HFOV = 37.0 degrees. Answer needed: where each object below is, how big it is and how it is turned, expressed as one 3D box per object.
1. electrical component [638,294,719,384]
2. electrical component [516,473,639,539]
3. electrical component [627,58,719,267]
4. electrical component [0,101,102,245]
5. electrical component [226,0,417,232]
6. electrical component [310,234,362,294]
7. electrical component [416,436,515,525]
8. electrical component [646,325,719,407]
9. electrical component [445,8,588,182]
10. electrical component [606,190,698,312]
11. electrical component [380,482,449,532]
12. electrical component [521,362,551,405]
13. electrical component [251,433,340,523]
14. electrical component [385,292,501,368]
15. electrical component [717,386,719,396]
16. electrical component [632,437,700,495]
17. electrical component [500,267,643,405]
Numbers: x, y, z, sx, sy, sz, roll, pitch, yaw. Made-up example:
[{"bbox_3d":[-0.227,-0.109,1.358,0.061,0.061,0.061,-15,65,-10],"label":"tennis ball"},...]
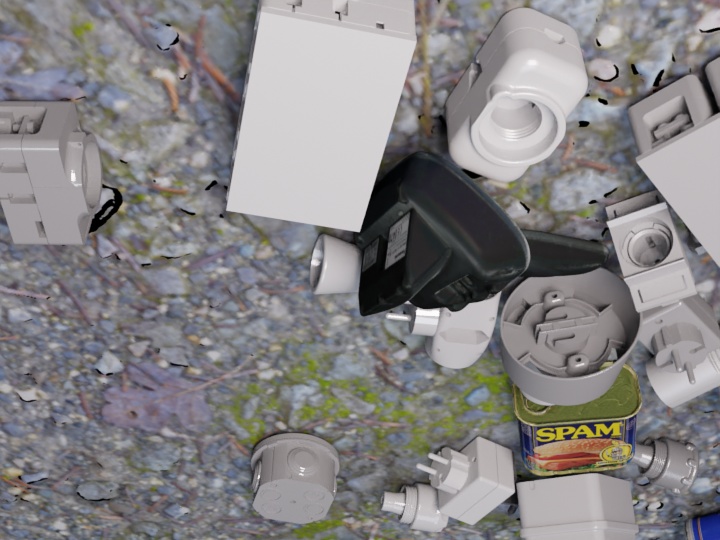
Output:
[{"bbox_3d":[0.237,0.051,0.807,0.047,0.076,0.066,-32,127,28],"label":"electrical component"},{"bbox_3d":[0.194,0.217,0.954,0.078,0.057,0.113,-14,160,27],"label":"electrical component"},{"bbox_3d":[0.269,-0.059,0.707,0.105,0.060,0.186,-29,128,26],"label":"electrical component"},{"bbox_3d":[-0.205,-0.063,0.714,0.056,0.050,0.089,1,135,1],"label":"electrical component"},{"bbox_3d":[-0.027,-0.104,0.663,0.089,0.061,0.150,9,135,-8],"label":"electrical component"},{"bbox_3d":[0.000,0.000,0.784,0.065,0.044,0.044,8,135,-15],"label":"electrical component"},{"bbox_3d":[0.088,0.183,0.962,0.077,0.047,0.065,25,130,-20],"label":"electrical component"},{"bbox_3d":[0.274,0.072,0.852,0.081,0.043,0.043,-34,126,30],"label":"electrical component"},{"bbox_3d":[0.095,-0.104,0.664,0.054,0.059,0.095,19,133,-18],"label":"electrical component"},{"bbox_3d":[0.205,-0.010,0.752,0.042,0.081,0.064,-19,155,19],"label":"electrical component"},{"bbox_3d":[0.051,0.220,1.003,0.062,0.043,0.043,11,134,-9],"label":"electrical component"},{"bbox_3d":[0.149,0.073,0.853,0.045,0.045,0.055,-2,135,3],"label":"electrical component"},{"bbox_3d":[-0.059,0.187,0.965,0.080,0.051,0.080,0,135,0],"label":"electrical component"},{"bbox_3d":[0.060,0.032,0.813,0.079,0.043,0.077,6,135,-6],"label":"electrical component"},{"bbox_3d":[0.358,0.083,0.853,0.109,0.056,0.108,10,134,-10],"label":"electrical component"},{"bbox_3d":[0.264,0.168,0.950,0.062,0.048,0.048,18,133,-7],"label":"electrical component"},{"bbox_3d":[0.152,0.048,0.792,0.099,0.099,0.064,0,142,1],"label":"electrical component"}]
